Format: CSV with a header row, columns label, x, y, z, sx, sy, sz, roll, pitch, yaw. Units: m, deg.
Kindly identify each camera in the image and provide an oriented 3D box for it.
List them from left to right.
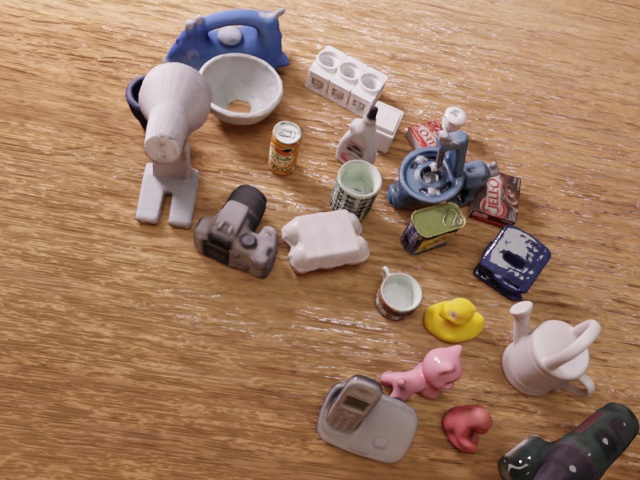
label,x,y,z,sx,sy,sz,roll,pitch,yaw
camera,-0.129,-0.027,0.994,0.143,0.101,0.137,24,60,2

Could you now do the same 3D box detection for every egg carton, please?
label,x,y,z,sx,sy,sz,roll,pitch,yaw
egg carton,0.009,0.004,1.025,0.150,0.069,0.107,-10,65,-16

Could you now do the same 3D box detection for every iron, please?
label,x,y,z,sx,sy,sz,roll,pitch,yaw
iron,-0.190,-0.412,1.164,0.259,0.141,0.118,-8,64,-16

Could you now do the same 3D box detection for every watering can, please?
label,x,y,z,sx,sy,sz,roll,pitch,yaw
watering can,0.379,0.179,0.936,0.173,0.194,0.101,29,60,5

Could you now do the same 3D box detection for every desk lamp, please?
label,x,y,z,sx,sy,sz,roll,pitch,yaw
desk lamp,-0.252,-0.160,0.975,0.118,0.213,0.203,5,61,-8

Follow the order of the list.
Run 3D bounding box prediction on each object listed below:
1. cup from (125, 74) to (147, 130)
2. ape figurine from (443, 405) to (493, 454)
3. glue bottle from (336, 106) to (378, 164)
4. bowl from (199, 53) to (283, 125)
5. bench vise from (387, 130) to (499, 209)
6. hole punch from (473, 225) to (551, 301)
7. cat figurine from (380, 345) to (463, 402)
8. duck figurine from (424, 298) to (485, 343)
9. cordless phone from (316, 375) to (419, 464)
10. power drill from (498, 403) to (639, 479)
label,x,y,z,sx,sy,sz,roll,pitch,yaw
cup,-0.304,-0.238,1.074,0.117,0.095,0.092,44,63,13
ape figurine,0.241,0.292,0.906,0.076,0.092,0.078,41,62,11
glue bottle,0.081,-0.196,1.087,0.078,0.173,0.037,30,61,5
bowl,-0.160,-0.287,1.142,0.167,0.074,0.167,5,61,-9
bench vise,0.241,-0.144,1.066,0.208,0.219,0.121,-25,70,-22
hole punch,0.358,0.043,1.064,0.108,0.091,0.101,34,61,7
cat figurine,0.172,0.216,0.918,0.128,0.117,0.067,-14,66,-18
duck figurine,0.242,0.132,0.995,0.104,0.086,0.077,10,61,-6
cordless phone,0.080,0.256,0.838,0.147,0.185,0.094,18,60,-2
power drill,0.354,0.327,0.844,0.230,0.208,0.075,-26,70,-23
